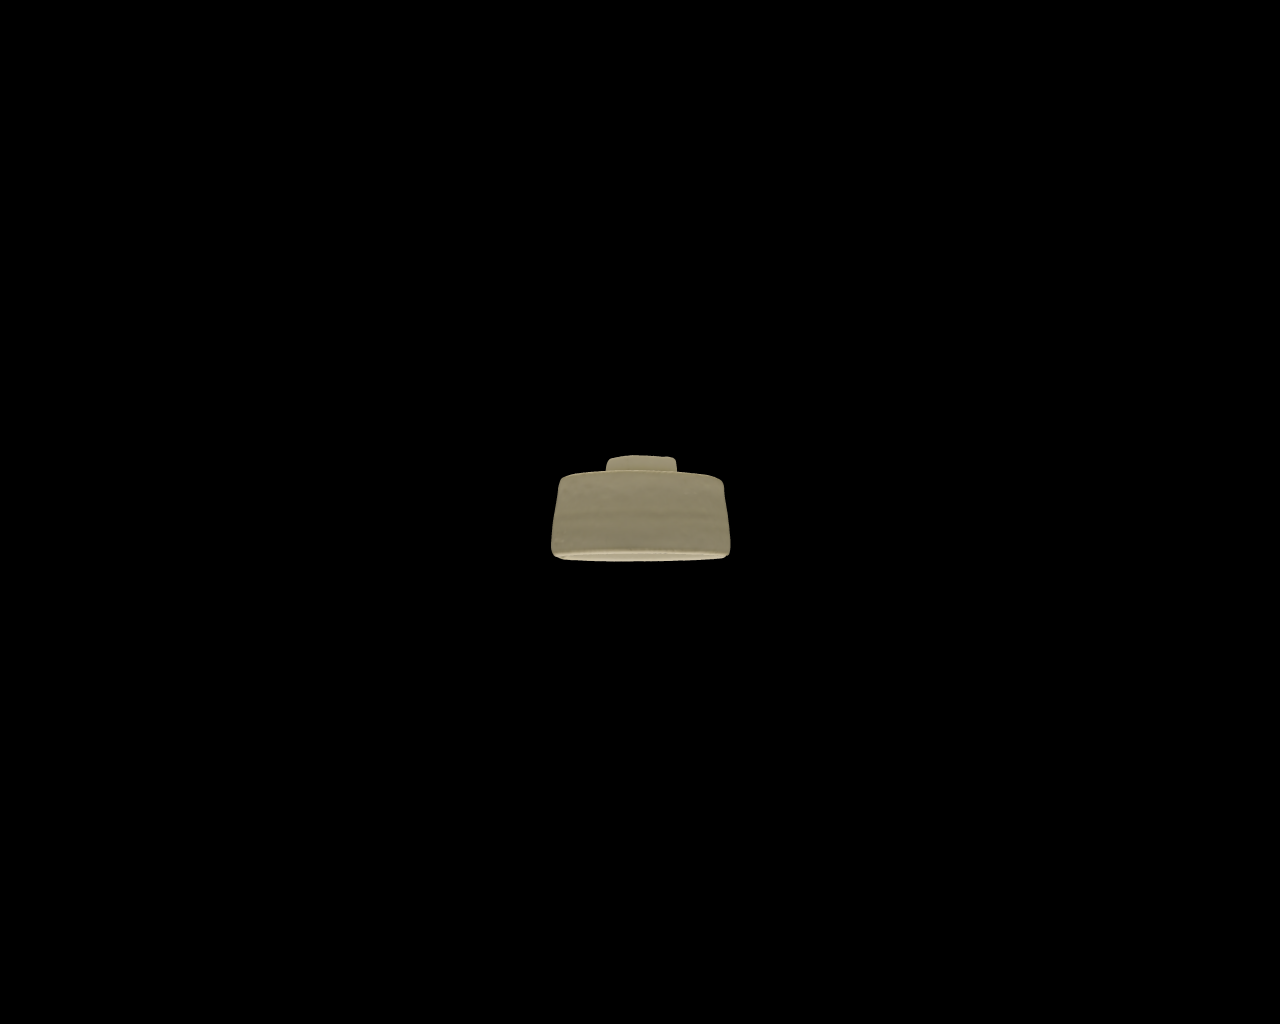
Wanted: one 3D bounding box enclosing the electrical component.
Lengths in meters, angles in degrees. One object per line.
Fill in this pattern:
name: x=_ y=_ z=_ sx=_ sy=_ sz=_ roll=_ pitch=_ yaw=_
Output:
electrical component: x=0.001 y=-0.003 z=0.650 sx=0.108 sy=0.060 sz=0.108 roll=0 pitch=-5 yaw=0
